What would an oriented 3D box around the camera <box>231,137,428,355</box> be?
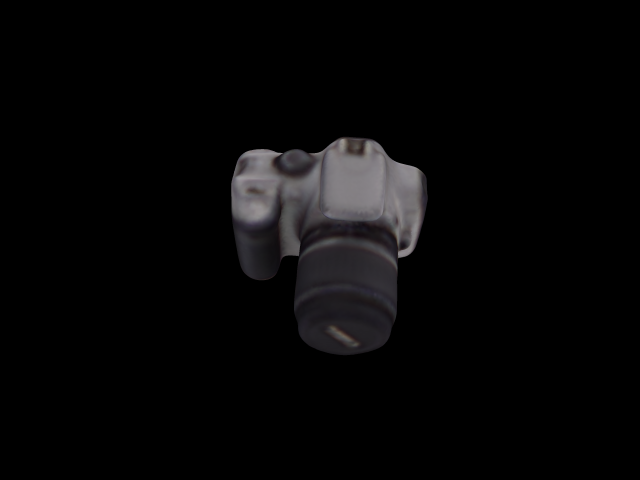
[{"bbox_3d":[0.004,0.001,0.400,0.143,0.101,0.137,3,54,2],"label":"camera"}]
